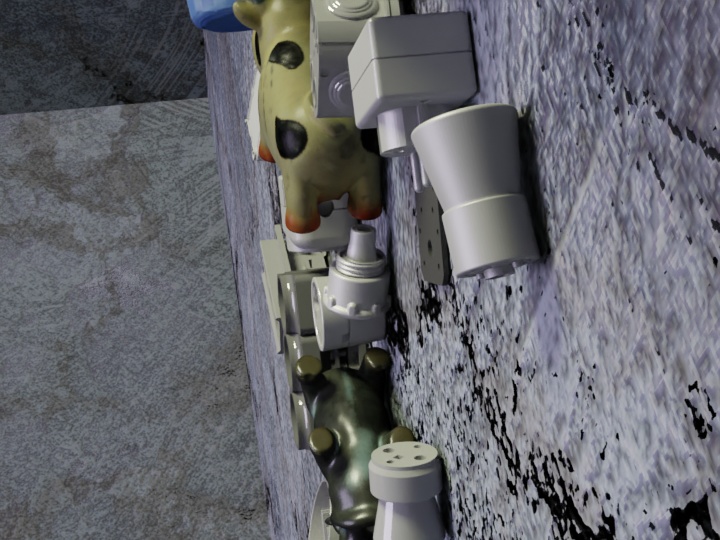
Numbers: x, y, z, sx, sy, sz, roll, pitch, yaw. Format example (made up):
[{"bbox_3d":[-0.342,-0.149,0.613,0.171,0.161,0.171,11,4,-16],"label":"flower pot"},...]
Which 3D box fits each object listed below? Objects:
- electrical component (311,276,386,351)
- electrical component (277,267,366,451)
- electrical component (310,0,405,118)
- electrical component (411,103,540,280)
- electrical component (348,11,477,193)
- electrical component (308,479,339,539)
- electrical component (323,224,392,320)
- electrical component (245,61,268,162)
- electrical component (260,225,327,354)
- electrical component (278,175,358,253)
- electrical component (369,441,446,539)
[{"bbox_3d":[-0.009,0.030,0.798,0.055,0.047,0.055,174,90,-81],"label":"electrical component"},{"bbox_3d":[-0.032,0.075,0.924,0.089,0.062,0.150,-167,71,-80],"label":"electrical component"},{"bbox_3d":[-0.002,-0.125,0.621,0.080,0.051,0.080,178,90,-84],"label":"electrical component"},{"bbox_3d":[0.049,-0.029,0.432,0.044,0.044,0.065,131,127,-78],"label":"electrical component"},{"bbox_3d":[0.026,-0.076,0.515,0.066,0.047,0.076,156,107,-80],"label":"electrical component"},{"bbox_3d":[-0.017,0.230,0.935,0.099,0.064,0.099,174,90,-81],"label":"electrical component"},{"bbox_3d":[0.000,0.000,0.741,0.048,0.048,0.062,-114,27,-62],"label":"electrical component"},{"bbox_3d":[-0.069,-0.156,1.015,0.096,0.061,0.061,107,156,-45],"label":"electrical component"},{"bbox_3d":[-0.058,0.021,1.041,0.121,0.063,0.078,-108,15,-51],"label":"electrical component"},{"bbox_3d":[-0.035,-0.048,0.882,0.095,0.054,0.059,-139,44,-77],"label":"electrical component"},{"bbox_3d":[0.029,0.138,0.655,0.045,0.045,0.055,-132,37,-75],"label":"electrical component"}]
